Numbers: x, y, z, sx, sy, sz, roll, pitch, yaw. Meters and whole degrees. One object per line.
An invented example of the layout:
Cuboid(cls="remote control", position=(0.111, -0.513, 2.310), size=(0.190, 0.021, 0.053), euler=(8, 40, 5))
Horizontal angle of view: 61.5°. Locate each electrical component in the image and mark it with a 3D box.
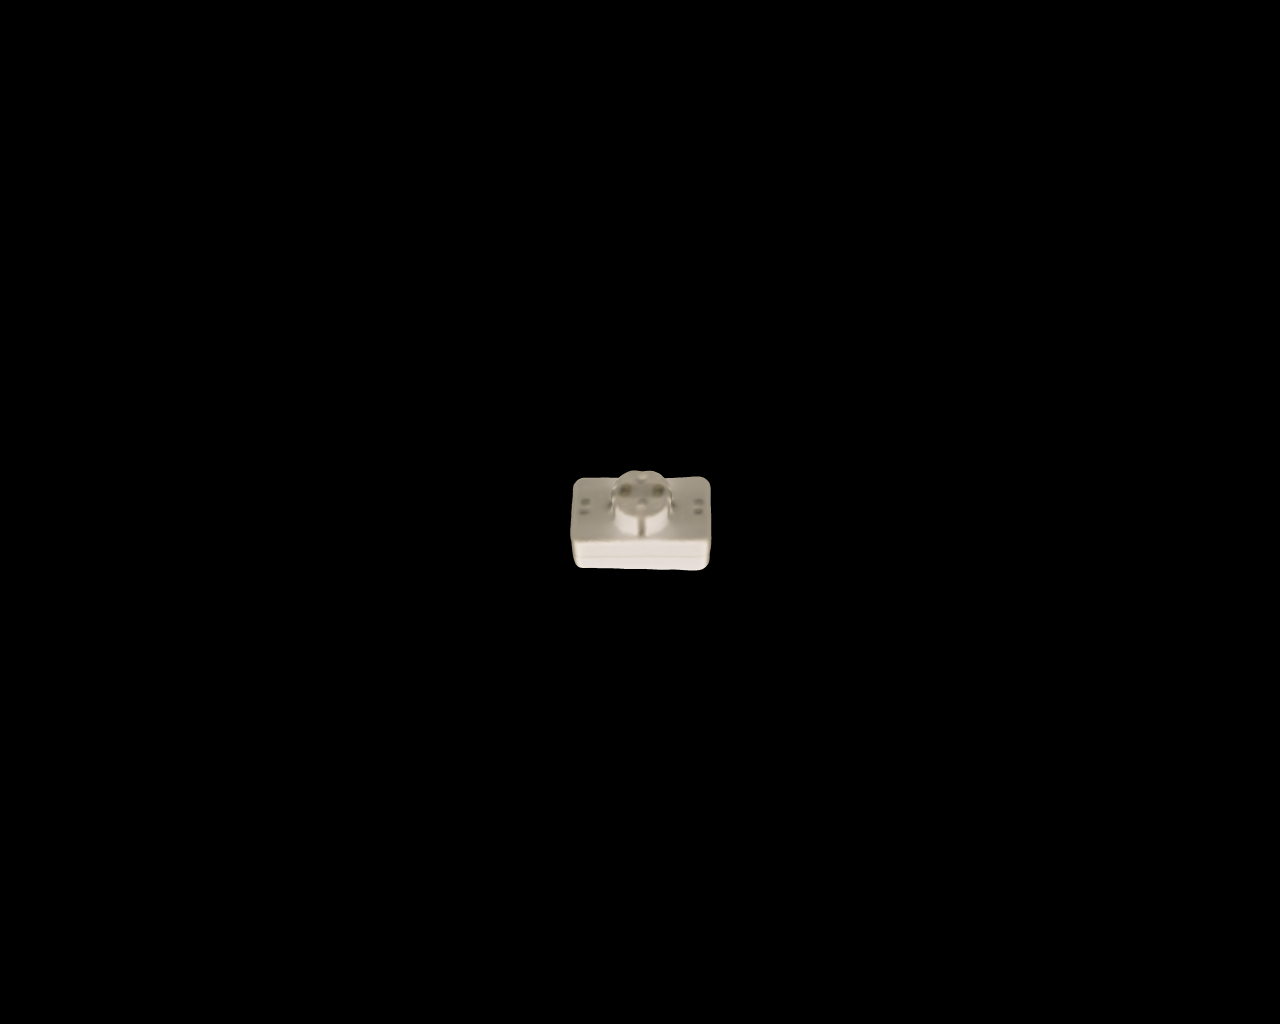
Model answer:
Cuboid(cls="electrical component", position=(0.001, -0.003, 0.650), size=(0.083, 0.047, 0.075), euler=(0, -32, 0))
